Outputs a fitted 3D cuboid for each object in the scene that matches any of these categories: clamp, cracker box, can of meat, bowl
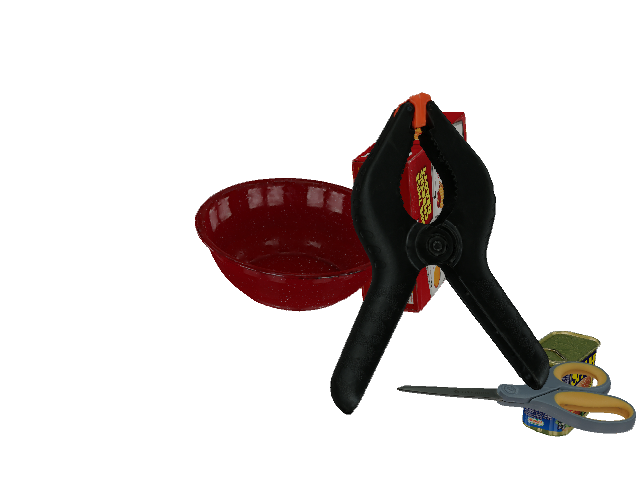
[{"bbox_3d":[0.049,0.011,0.570,0.120,0.171,0.039,-14,-2,-17],"label":"clamp"},{"bbox_3d":[0.104,-0.038,1.168,0.072,0.164,0.213,2,20,24],"label":"cracker box"},{"bbox_3d":[0.257,0.153,1.147,0.058,0.084,0.101,12,17,32],"label":"can of meat"},{"bbox_3d":[-0.019,0.009,0.850,0.162,0.055,0.162,3,29,-2],"label":"bowl"}]

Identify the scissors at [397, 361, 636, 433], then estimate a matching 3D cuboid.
[{"bbox_3d":[0.172,0.125,0.930,0.202,0.016,0.096,12,29,8],"label":"scissors"}]
